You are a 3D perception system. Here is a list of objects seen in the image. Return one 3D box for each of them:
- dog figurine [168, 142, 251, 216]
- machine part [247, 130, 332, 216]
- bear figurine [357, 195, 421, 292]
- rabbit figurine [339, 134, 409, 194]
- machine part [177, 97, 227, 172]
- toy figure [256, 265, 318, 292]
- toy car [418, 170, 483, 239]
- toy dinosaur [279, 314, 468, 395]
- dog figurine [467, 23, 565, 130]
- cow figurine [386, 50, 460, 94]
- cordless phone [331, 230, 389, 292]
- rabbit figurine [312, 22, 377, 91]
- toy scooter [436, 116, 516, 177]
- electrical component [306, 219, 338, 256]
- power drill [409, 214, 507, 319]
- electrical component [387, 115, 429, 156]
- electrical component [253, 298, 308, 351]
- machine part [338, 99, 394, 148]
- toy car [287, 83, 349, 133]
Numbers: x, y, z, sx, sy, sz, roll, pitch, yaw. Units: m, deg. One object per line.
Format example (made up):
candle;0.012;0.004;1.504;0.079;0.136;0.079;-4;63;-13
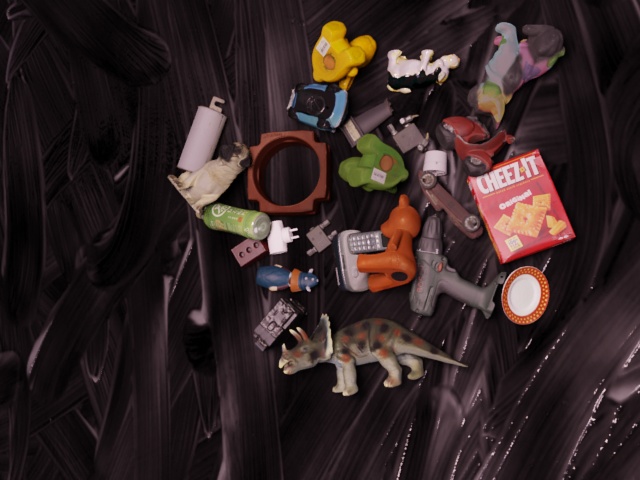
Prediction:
dog figurine;-0.258;-0.161;1.319;0.190;0.172;0.121;-40;118;-11
machine part;-0.072;-0.160;1.322;0.202;0.087;0.201;-1;85;14
bear figurine;0.162;0.004;1.211;0.132;0.120;0.196;-11;51;21
rabbit figurine;0.119;-0.171;1.256;0.159;0.170;0.121;8;90;-28
machine part;-0.305;-0.253;1.386;0.079;0.079;0.243;20;91;14
toy figure;-0.078;0.095;1.318;0.155;0.058;0.064;7;93;9
toy car;0.292;-0.080;1.229;0.053;0.089;0.202;-46;77;10
toy dinosaur;0.114;0.245;1.237;0.405;0.131;0.192;-14;83;5
dog figurine;0.439;-0.361;1.213;0.192;0.108;0.219;9;92;11
cow figurine;0.244;-0.397;1.276;0.168;0.068;0.098;6;92;17
cordless phone;0.124;0.044;1.271;0.184;0.088;0.146;-8;83;-7
rabbit figurine;0.070;-0.431;1.287;0.122;0.173;0.162;44;140;13
toy scooter;0.357;-0.227;1.219;0.135;0.075;0.184;-27;53;-2
electrical component;-0.003;-0.004;1.326;0.094;0.021;0.063;-39;78;8
power drill;0.311;0.075;1.219;0.207;0.086;0.232;18;91;10
electrical component;0.215;-0.249;1.283;0.078;0.045;0.102;-26;80;8
electrical component;-0.098;0.204;1.284;0.058;0.115;0.134;41;95;17
machine part;0.118;-0.290;1.314;0.139;0.039;0.084;-36;70;10
toy car;0.005;-0.317;1.307;0.162;0.103;0.109;15;92;28
